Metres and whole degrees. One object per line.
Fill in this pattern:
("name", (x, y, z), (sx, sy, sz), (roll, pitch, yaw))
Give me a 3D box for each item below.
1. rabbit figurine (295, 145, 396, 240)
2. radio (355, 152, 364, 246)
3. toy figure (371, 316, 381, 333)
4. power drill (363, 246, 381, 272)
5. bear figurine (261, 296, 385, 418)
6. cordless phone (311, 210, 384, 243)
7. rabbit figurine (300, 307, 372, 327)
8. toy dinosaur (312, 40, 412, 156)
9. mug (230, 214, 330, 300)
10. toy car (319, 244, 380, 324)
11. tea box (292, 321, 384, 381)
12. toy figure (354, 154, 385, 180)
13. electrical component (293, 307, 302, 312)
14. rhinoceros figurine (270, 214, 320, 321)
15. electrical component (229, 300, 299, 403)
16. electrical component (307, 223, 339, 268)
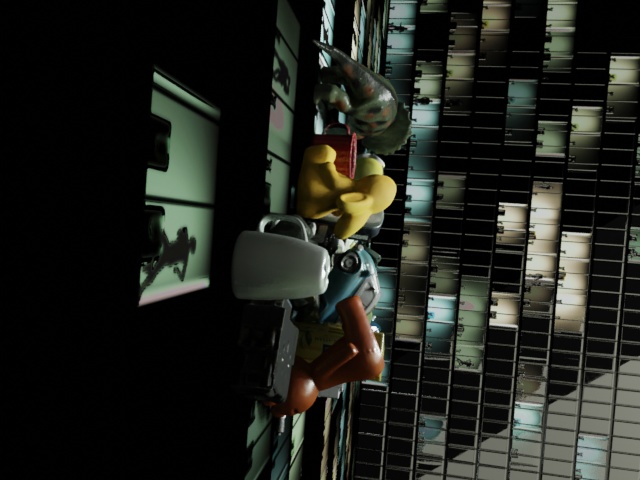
("rabbit figurine", (0.048, -0.085, 0.946), (0.162, 0.173, 0.121), (-81, 174, -53))
("radio", (0.070, -0.100, 1.382), (0.131, 0.073, 0.229), (-75, 165, -51))
("toy figure", (0.052, 0.187, 1.144), (0.058, 0.155, 0.064), (-76, 170, -47))
("power drill", (0.080, 0.117, 1.386), (0.231, 0.086, 0.207), (88, 27, -63))
("bear figurine", (-0.004, 0.191, 0.841), (0.120, 0.196, 0.132), (67, 2, -56))
("cordless phone", (0.062, -0.096, 1.094), (0.088, 0.147, 0.184), (88, 12, -74))
("rabbit figurine", (0.045, 0.138, 1.093), (0.170, 0.159, 0.121), (-44, 144, -48))
("toy dinosaur", (0.094, -0.275, 1.084), (0.404, 0.192, 0.131), (46, 47, -80))
("mug", (-0.041, 0.023, 0.642), (0.080, 0.107, 0.109), (80, 19, -62))
("toy car", (0.052, 0.093, 0.945), (0.161, 0.103, 0.109), (-54, 171, -10))
("tea box", (0.027, 0.198, 0.953), (0.098, 0.170, 0.068), (74, 23, -61))
("toy figure", (0.110, -0.121, 1.211), (0.180, 0.082, 0.089), (82, 1, -60))
("electrical component", (-0.042, 0.084, 0.936), (0.094, 0.021, 0.063), (81, 17, -58))
("rhinoceros figurine", (-0.033, 0.044, 0.810), (0.190, 0.073, 0.112), (84, 15, -50))
("electrical component", (-0.067, 0.137, 0.693), (0.114, 0.058, 0.134), (77, 20, -68))
("electrical component", (-0.002, -0.003, 0.976), (0.119, 0.075, 0.047), (-67, 159, -51))
